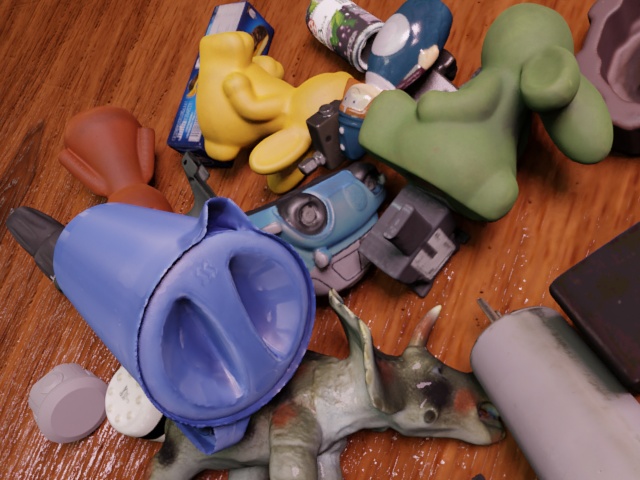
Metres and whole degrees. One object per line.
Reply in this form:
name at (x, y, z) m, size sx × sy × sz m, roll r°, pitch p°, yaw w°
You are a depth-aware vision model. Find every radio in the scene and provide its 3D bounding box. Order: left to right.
radio at (0.260, 0.001, 0.312) m, size 0.229 × 0.131 × 0.073 m, roll -37°, pitch 57°, yaw 15°

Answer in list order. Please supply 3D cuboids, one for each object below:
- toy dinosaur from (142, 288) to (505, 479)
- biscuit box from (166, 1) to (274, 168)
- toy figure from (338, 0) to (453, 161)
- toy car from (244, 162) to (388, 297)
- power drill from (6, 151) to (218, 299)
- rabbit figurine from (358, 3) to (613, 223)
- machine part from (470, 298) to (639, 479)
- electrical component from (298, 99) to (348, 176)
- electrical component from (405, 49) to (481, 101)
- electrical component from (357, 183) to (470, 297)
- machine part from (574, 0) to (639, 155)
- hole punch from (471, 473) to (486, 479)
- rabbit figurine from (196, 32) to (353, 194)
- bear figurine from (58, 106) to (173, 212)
toy dinosaur at (-0.055, 0.158, 0.467) m, size 0.405 × 0.131 × 0.192 m, roll -17°, pitch 51°, yaw 31°
biscuit box at (-0.122, -0.193, 0.674) m, size 0.059 × 0.062 × 0.202 m, roll 8°, pitch 77°, yaw 34°
toy figure at (0.059, -0.144, 0.484) m, size 0.154 × 0.058 × 0.064 m, roll -57°, pitch 16°, yaw 3°
toy car at (-0.001, -0.001, 0.493) m, size 0.109 × 0.161 × 0.102 m, roll -11°, pitch 104°, yaw 51°
power drill at (-0.195, -0.003, 0.584) m, size 0.207 × 0.086 × 0.232 m, roll -41°, pitch 91°, yaw -6°
rabbit figurine at (0.134, -0.108, 0.413) m, size 0.170 × 0.121 × 0.159 m, roll -58°, pitch 33°, yaw 4°
machine part at (0.164, 0.123, 0.327) m, size 0.079 × 0.079 × 0.243 m, roll -41°, pitch 38°, yaw 13°
electrical component at (0.013, -0.105, 0.529) m, size 0.094 × 0.063 × 0.021 m, roll -38°, pitch 49°, yaw -14°
electrical component at (0.104, -0.138, 0.524) m, size 0.078 × 0.045 × 0.102 m, roll 37°, pitch 97°, yaw 8°
electrical component at (0.072, -0.003, 0.442) m, size 0.048 × 0.119 × 0.075 m, roll 39°, pitch 97°, yaw 36°
machine part at (0.284, -0.139, 0.400) m, size 0.179 × 0.056 × 0.179 m, roll -13°, pitch 64°, yaw 29°
hole punch at (0.098, 0.247, 0.360) m, size 0.142 × 0.092 × 0.116 m, roll -50°, pitch 24°, yaw 10°
rabbit figurine at (-0.042, -0.138, 0.575) m, size 0.173 × 0.121 × 0.162 m, roll 5°, pitch 76°, yaw 14°
bear figurine at (-0.246, -0.068, 0.690) m, size 0.120 × 0.132 × 0.196 m, roll -27°, pitch 87°, yaw -17°
